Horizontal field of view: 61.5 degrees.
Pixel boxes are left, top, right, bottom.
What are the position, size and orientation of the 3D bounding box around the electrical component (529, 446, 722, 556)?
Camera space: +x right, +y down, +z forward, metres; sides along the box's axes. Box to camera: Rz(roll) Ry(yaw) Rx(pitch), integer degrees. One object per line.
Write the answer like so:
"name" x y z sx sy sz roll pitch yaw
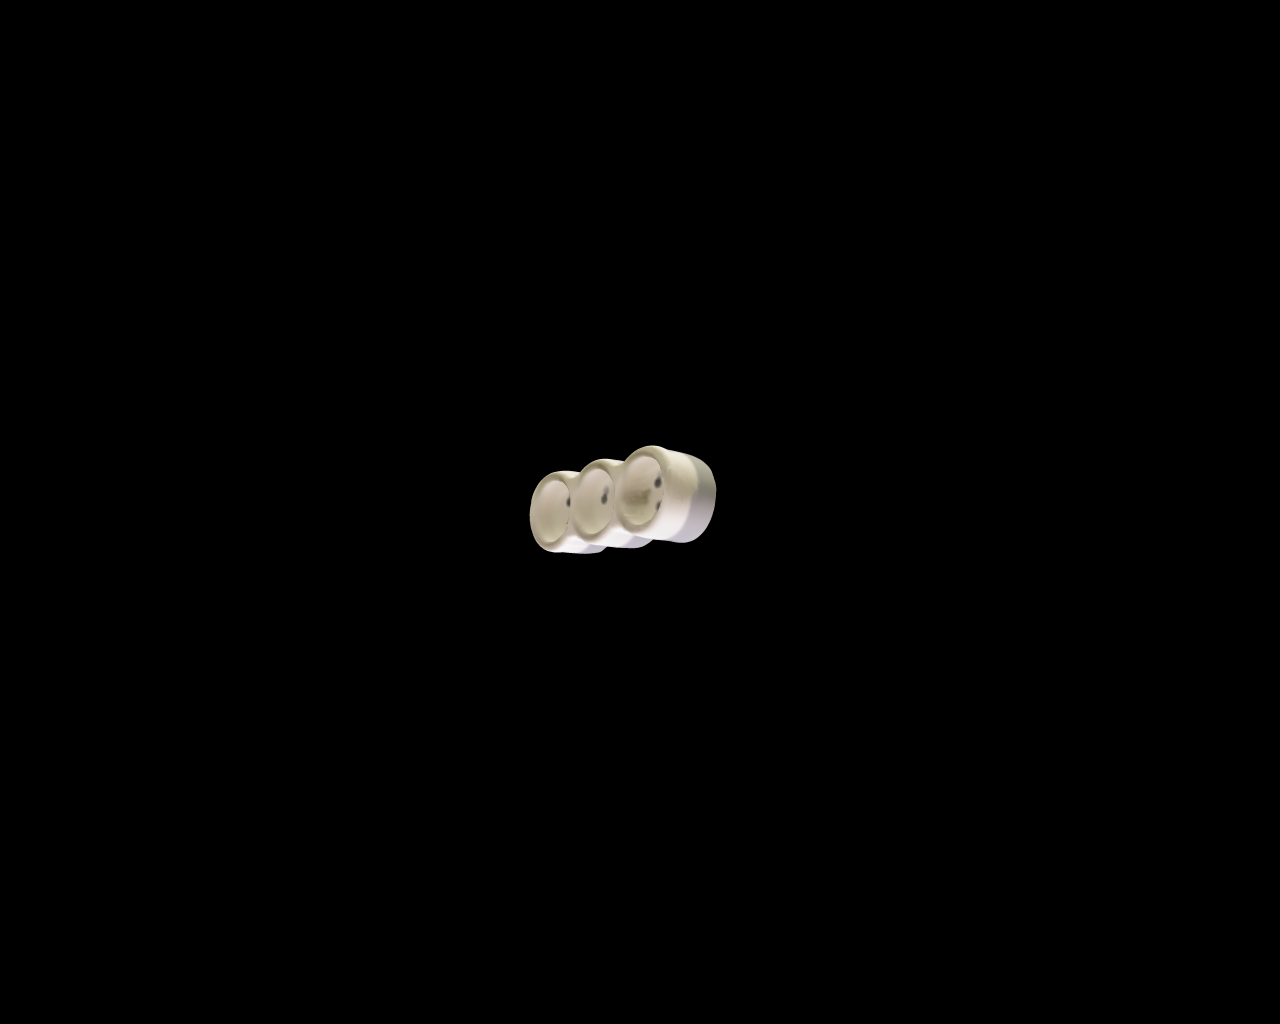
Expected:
"electrical component" 0.001 -0.003 0.650 0.074 0.052 0.138 7 -11 -39
